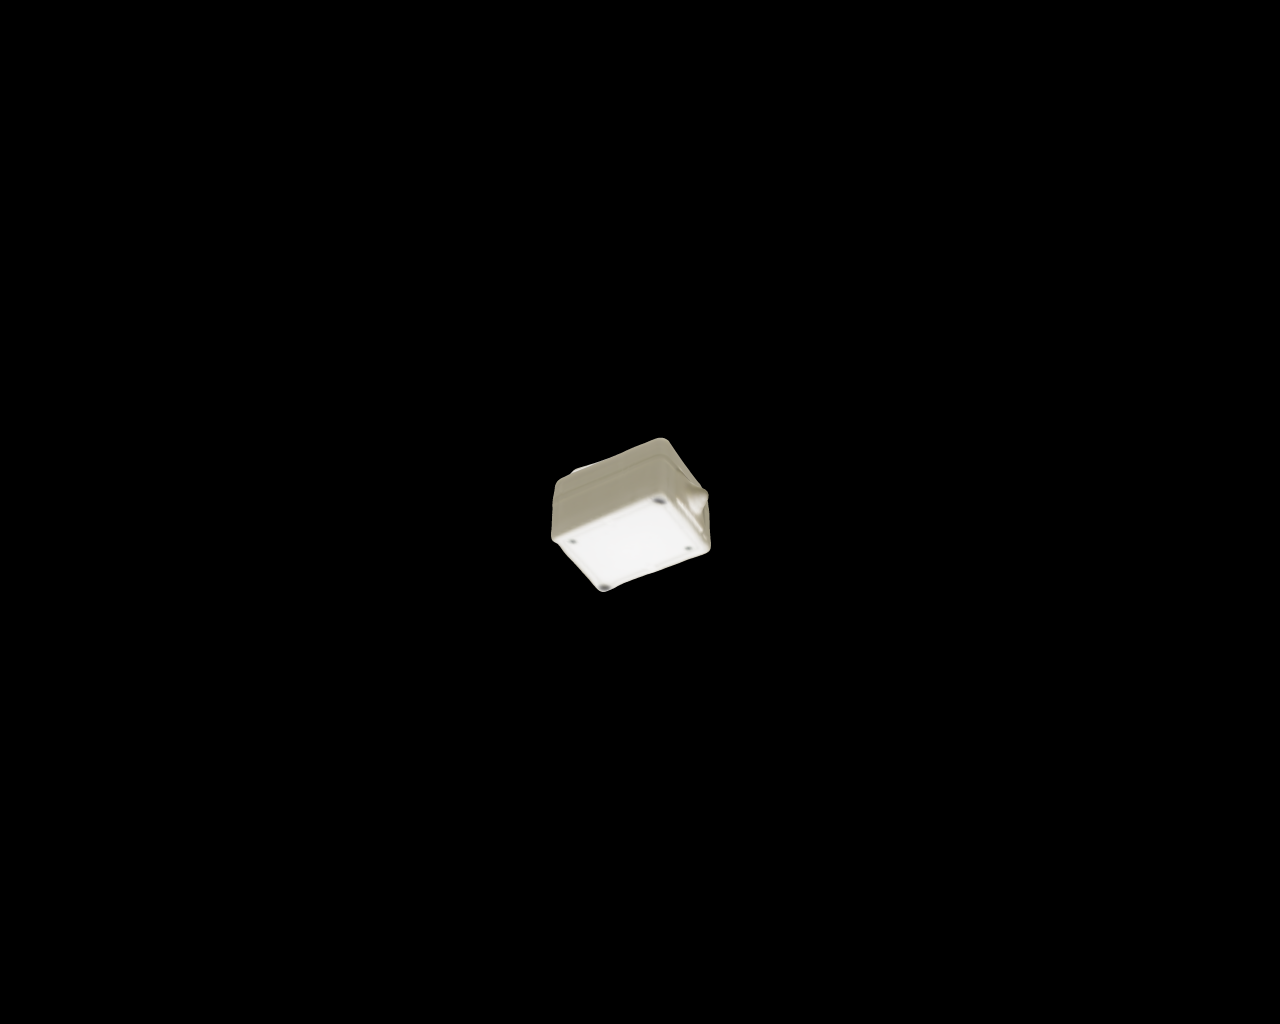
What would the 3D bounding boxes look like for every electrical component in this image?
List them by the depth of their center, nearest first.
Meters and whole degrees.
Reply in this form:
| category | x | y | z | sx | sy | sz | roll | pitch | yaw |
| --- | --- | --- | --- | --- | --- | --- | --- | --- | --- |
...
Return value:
| category | x | y | z | sx | sy | sz | roll | pitch | yaw |
| --- | --- | --- | --- | --- | --- | --- | --- | --- | --- |
| electrical component | 0.001 | -0.003 | 0.650 | 0.096 | 0.061 | 0.061 | -22 | -49 | 21 |
